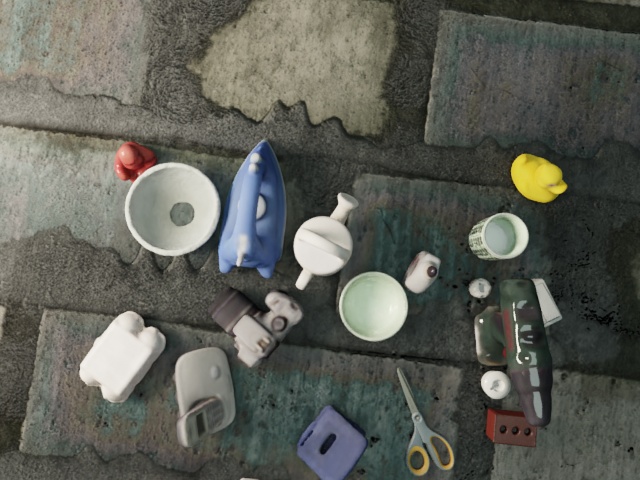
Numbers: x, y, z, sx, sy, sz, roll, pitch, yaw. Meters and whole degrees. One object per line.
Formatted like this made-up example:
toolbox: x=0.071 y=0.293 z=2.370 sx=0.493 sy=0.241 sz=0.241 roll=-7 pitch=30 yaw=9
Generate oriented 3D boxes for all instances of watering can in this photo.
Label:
watering can: x=0.007 y=0.003 z=0.978 sx=0.101 sy=0.194 sz=0.173 roll=7 pitch=86 yaw=0

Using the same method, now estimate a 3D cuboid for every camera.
camera: x=-0.119 y=0.136 z=1.013 sx=0.137 sy=0.101 sz=0.143 roll=41 pitch=86 yaw=2

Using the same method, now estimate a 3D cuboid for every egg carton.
egg carton: x=-0.351 y=0.207 z=1.020 sx=0.107 sy=0.069 sz=0.150 roll=35 pitch=86 yaw=2

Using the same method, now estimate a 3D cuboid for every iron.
iron: x=-0.119 y=-0.066 z=1.007 sx=0.118 sy=0.141 sz=0.258 roll=6 pitch=86 yaw=0

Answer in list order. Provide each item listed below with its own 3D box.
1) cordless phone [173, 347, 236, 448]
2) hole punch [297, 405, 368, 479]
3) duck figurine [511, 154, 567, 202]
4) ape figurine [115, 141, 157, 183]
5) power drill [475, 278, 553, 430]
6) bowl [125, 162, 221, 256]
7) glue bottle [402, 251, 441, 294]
cordless phone: x=-0.204 y=0.262 z=0.960 sx=0.094 sy=0.185 sz=0.148 roll=-13 pitch=86 yaw=-1
hole punch: x=0.019 y=0.361 z=1.003 sx=0.101 sy=0.091 sz=0.109 roll=37 pitch=86 yaw=2
duck figurine: x=0.405 y=-0.118 z=1.046 sx=0.104 sy=0.086 sz=0.077 roll=44 pitch=87 yaw=3
ape figurine: x=-0.339 y=-0.146 z=1.035 sx=0.078 sy=0.092 sz=0.076 roll=-15 pitch=86 yaw=-2
power drill: x=0.326 y=0.179 z=0.962 sx=0.075 sy=0.208 sz=0.230 roll=-5 pitch=86 yaw=-1
bowl: x=-0.259 y=-0.052 z=1.037 sx=0.167 sy=0.074 sz=0.167 roll=0 pitch=86 yaw=-1
glue bottle: x=0.181 y=0.055 z=0.987 sx=0.037 sy=0.173 sz=0.078 roll=26 pitch=86 yaw=2
